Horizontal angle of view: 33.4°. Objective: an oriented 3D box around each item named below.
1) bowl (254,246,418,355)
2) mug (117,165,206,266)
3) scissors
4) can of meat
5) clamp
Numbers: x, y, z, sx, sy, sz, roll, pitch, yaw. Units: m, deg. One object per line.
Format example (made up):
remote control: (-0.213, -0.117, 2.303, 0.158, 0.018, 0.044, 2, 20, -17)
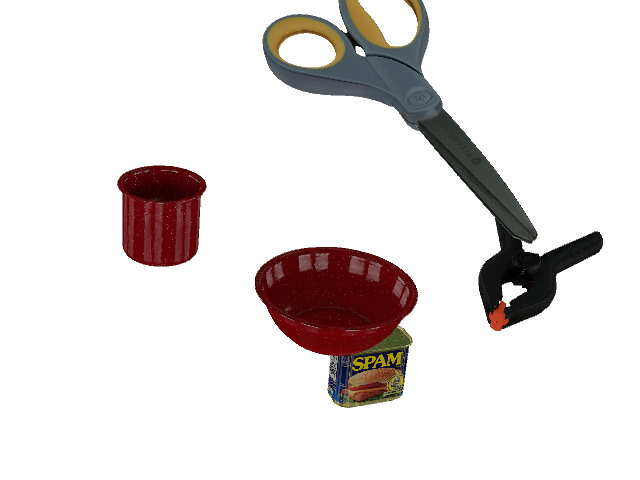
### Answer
bowl: (0.014, 0.067, 1.063, 0.162, 0.055, 0.162, 4, 28, -2)
mug: (-0.174, -0.030, 1.150, 0.093, 0.081, 0.117, -4, 29, -18)
scissors: (0.028, -0.064, 0.514, 0.096, 0.202, 0.016, -14, -40, 1)
can of meat: (0.061, 0.159, 1.353, 0.102, 0.084, 0.057, -5, 27, -21)
clamp: (0.207, 0.022, 1.117, 0.120, 0.039, 0.171, 25, 49, 28)
